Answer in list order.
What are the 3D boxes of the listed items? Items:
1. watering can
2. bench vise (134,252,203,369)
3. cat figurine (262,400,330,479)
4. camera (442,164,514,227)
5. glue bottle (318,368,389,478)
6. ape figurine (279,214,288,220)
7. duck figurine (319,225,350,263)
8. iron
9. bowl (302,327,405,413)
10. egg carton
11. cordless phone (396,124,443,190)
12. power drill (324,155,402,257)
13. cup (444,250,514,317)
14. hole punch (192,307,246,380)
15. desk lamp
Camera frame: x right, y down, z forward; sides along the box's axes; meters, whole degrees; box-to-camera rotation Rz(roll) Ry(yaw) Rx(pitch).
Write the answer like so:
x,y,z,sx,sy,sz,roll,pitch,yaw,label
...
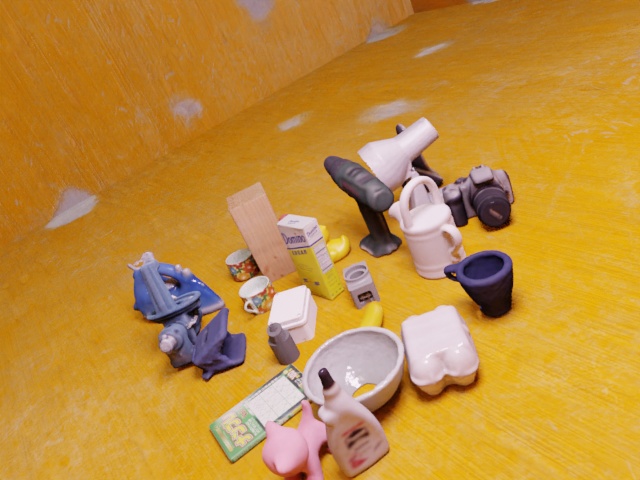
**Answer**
x,y,z,sx,sy,sz,roll,pitch,yaw,label
0.198,-0.030,1.093,0.172,0.194,0.101,0,35,40,watering can
-0.303,0.137,1.180,0.121,0.220,0.206,-31,27,-12,bench vise
-0.034,0.283,0.794,0.067,0.118,0.128,-7,31,31,cat figurine
0.332,-0.086,1.189,0.143,0.101,0.137,-18,27,13,camera
0.033,0.236,0.762,0.078,0.173,0.037,-33,27,-16,glue bottle
-0.076,-0.024,1.431,0.076,0.092,0.077,-28,26,-6,ape figurine
0.012,0.005,1.310,0.104,0.086,0.077,-18,27,13,duck figurine
-0.350,0.107,1.365,0.257,0.142,0.119,-6,32,33,iron
0.061,0.215,0.889,0.167,0.075,0.167,-19,27,10,bowl
0.183,0.166,0.882,0.107,0.069,0.150,-21,26,8,egg carton
0.226,-0.216,1.425,0.094,0.185,0.147,-26,26,-2,cordless phone
0.096,-0.075,1.246,0.076,0.209,0.228,-32,27,-14,power drill
0.267,0.078,0.945,0.117,0.095,0.092,-2,34,38,cup
-0.207,0.201,1.125,0.101,0.091,0.108,-23,26,4,hole punch
0.210,-0.154,1.290,0.203,0.214,0.117,-24,26,1,desk lamp
